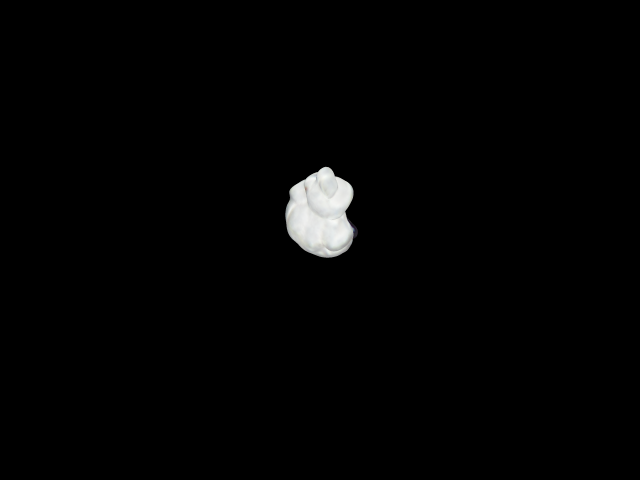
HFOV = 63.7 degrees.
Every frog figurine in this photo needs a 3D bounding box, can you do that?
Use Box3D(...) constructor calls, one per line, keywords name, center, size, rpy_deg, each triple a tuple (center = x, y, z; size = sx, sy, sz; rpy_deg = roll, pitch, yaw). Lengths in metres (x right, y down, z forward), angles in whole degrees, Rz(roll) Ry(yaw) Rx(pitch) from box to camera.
Box3D(name="frog figurine", center=(0.003, -0.043, 0.850), size=(0.123, 0.139, 0.157), rpy_deg=(-28, -12, -6))
